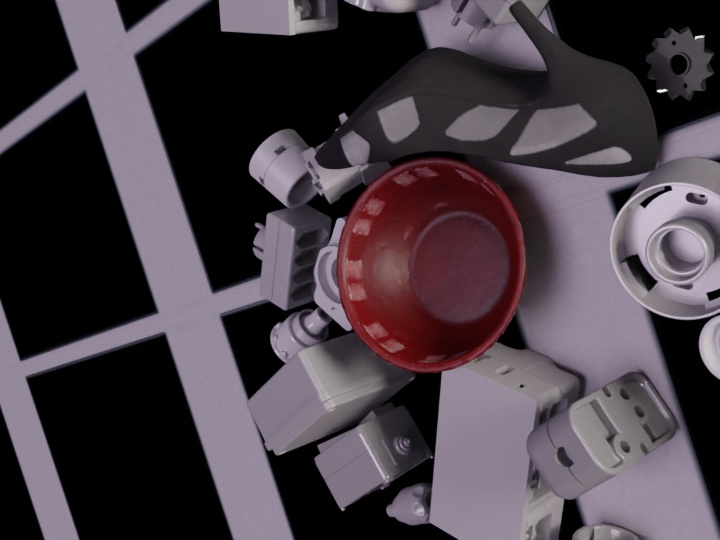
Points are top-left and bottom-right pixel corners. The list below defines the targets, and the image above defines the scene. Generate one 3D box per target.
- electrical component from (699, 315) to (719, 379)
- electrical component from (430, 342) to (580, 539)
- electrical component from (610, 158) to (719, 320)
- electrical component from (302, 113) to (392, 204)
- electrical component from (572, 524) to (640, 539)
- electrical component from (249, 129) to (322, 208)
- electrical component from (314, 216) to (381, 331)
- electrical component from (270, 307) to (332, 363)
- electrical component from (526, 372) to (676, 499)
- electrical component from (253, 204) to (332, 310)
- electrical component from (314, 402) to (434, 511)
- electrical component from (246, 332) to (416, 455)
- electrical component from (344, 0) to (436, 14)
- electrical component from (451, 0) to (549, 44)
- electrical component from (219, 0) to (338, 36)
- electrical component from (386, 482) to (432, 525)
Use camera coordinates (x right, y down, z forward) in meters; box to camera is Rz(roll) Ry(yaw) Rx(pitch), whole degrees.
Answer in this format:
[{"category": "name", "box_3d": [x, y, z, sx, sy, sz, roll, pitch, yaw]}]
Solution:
[{"category": "electrical component", "box_3d": [0.243, 0.042, 0.664, 0.045, 0.055, 0.045, 18, 116, 42]}, {"category": "electrical component", "box_3d": [0.112, 0.140, 0.833, 0.089, 0.062, 0.150, 23, 119, 40]}, {"category": "electrical component", "box_3d": [0.211, -0.019, 0.689, 0.099, 0.064, 0.099, 12, 114, 29]}, {"category": "electrical component", "box_3d": [-0.011, -0.088, 0.871, 0.042, 0.064, 0.081, 57, 177, 15]}, {"category": "electrical component", "box_3d": [0.181, 0.220, 0.795, 0.055, 0.055, 0.047, 15, 111, 43]}, {"category": "electrical component", "box_3d": [-0.061, -0.087, 0.942, 0.047, 0.055, 0.055, 45, 132, 21]}, {"category": "electrical component", "box_3d": [0.000, 0.000, 0.906, 0.050, 0.056, 0.089, 41, 130, 30]}, {"category": "electrical component", "box_3d": [-0.049, 0.057, 0.988, 0.062, 0.048, 0.048, -44, 71, 38]}, {"category": "electrical component", "box_3d": [0.164, 0.116, 0.744, 0.053, 0.095, 0.059, 58, 136, 14]}, {"category": "electrical component", "box_3d": [-0.072, -0.020, 0.981, 0.076, 0.047, 0.083, 30, 124, 37]}, {"category": "electrical component", "box_3d": [0.013, 0.159, 0.944, 0.096, 0.062, 0.061, -43, 72, 45]}, {"category": "electrical component", "box_3d": [-0.025, 0.102, 0.930, 0.108, 0.109, 0.056, -45, 68, 45]}, {"category": "electrical component", "box_3d": [0.015, -0.232, 0.810, 0.095, 0.054, 0.059, 36, 128, 33]}, {"category": "electrical component", "box_3d": [0.089, -0.194, 0.750, 0.065, 0.047, 0.076, 53, 135, 20]}, {"category": "electrical component", "box_3d": [-0.067, -0.271, 0.876, 0.089, 0.062, 0.150, 15, 114, 43]}, {"category": "electrical component", "box_3d": [0.045, 0.208, 0.948, 0.061, 0.035, 0.035, -29, 82, 50]}]
